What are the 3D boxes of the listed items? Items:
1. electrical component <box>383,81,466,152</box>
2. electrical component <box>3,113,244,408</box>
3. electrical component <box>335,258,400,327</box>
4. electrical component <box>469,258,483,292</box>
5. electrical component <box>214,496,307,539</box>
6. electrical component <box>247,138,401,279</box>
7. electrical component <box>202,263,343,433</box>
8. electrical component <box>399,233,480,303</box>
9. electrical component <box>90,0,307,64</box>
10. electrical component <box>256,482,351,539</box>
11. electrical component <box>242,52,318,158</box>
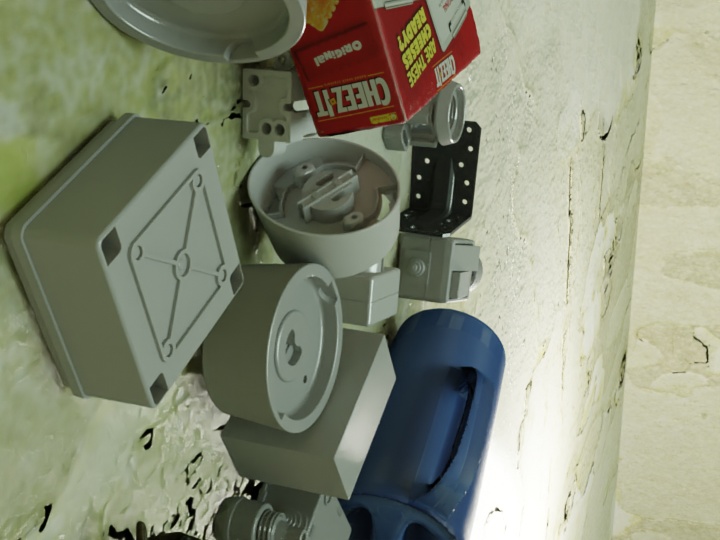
[{"bbox_3d":[0.059,-0.140,0.949,0.058,0.057,0.078,65,38,-55],"label":"electrical component"},{"bbox_3d":[-0.113,-0.006,0.544,0.108,0.056,0.108,-60,150,-45],"label":"electrical component"},{"bbox_3d":[0.000,0.000,0.856,0.066,0.047,0.076,-17,113,-67],"label":"electrical component"},{"bbox_3d":[0.098,-0.001,1.104,0.047,0.055,0.055,7,91,-73],"label":"electrical component"},{"bbox_3d":[-0.066,0.173,0.724,0.035,0.061,0.035,8,90,-70],"label":"electrical component"},{"bbox_3d":[-0.021,-0.044,0.720,0.064,0.099,0.099,79,27,-53],"label":"electrical component"},{"bbox_3d":[-0.061,0.047,0.692,0.108,0.060,0.108,6,90,-67],"label":"electrical component"},{"bbox_3d":[0.074,-0.002,1.030,0.096,0.061,0.061,-2,99,-69],"label":"electrical component"},{"bbox_3d":[-0.075,-0.155,0.527,0.108,0.108,0.060,51,44,-63],"label":"electrical component"},{"bbox_3d":[-0.048,0.206,0.800,0.099,0.048,0.099,72,32,-48],"label":"electrical component"},{"bbox_3d":[-0.046,-0.109,0.703,0.055,0.048,0.066,-22,118,-58],"label":"electrical component"}]
